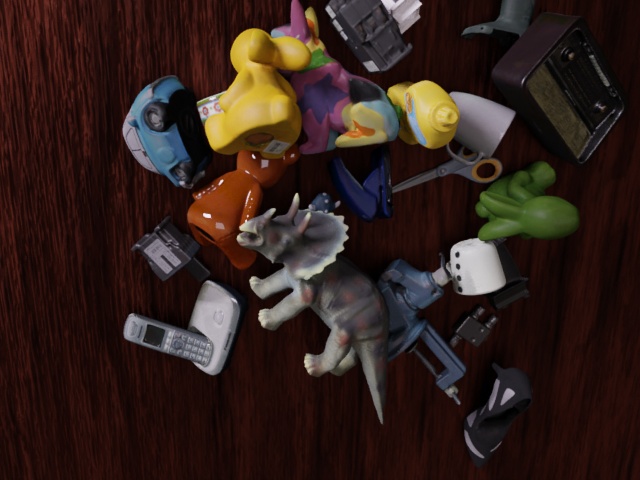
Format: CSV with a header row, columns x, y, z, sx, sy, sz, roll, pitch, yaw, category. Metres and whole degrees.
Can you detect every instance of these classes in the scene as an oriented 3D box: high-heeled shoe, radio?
x,y,z,sx,sy,sz,roll,pitch,yaw,category
0.331,0.339,0.975,0.086,0.145,0.248,1,104,-6,high-heeled shoe
0.372,-0.225,0.818,0.229,0.073,0.131,32,100,-39,radio

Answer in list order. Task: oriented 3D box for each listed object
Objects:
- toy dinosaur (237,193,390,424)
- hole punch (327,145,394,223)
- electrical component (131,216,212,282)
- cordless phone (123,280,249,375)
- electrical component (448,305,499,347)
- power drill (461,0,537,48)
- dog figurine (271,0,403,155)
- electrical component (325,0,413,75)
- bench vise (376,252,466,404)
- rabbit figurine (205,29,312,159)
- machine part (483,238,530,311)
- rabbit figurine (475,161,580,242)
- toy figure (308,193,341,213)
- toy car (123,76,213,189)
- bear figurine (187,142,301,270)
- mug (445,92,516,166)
x,y,z,sx,sy,sz,roll,pitch,yaw,category
0.028,0.099,0.827,0.192,0.131,0.404,-41,107,15,toy dinosaur
0.063,-0.083,0.836,0.092,0.142,0.115,-8,93,-7,hole punch
-0.232,0.029,0.863,0.075,0.048,0.119,-32,107,23,electrical component
-0.220,0.129,0.886,0.184,0.089,0.146,17,103,-7,cordless phone
0.280,0.165,0.984,0.063,0.021,0.094,36,98,-15,electrical component
0.275,-0.402,0.801,0.232,0.086,0.207,10,97,-10,power drill
0.015,-0.239,0.787,0.192,0.108,0.219,-6,103,21,dog figurine
0.065,-0.308,0.777,0.058,0.115,0.134,-40,108,3,electrical component
0.168,0.156,0.907,0.223,0.129,0.240,-41,89,13,bench vise
-0.086,-0.214,0.724,0.122,0.162,0.173,2,69,-23,rabbit figurine
0.320,0.058,0.951,0.084,0.039,0.138,-23,109,5,machine part
0.328,-0.053,0.850,0.159,0.170,0.121,-6,106,-6,rabbit figurine
-0.002,-0.002,0.885,0.058,0.064,0.154,9,103,33,toy figure
-0.234,-0.155,0.800,0.103,0.109,0.161,-6,120,18,toy car
-0.115,-0.074,0.837,0.120,0.131,0.196,28,69,20,bear figurine
0.234,-0.176,0.847,0.107,0.081,0.109,32,91,11,mug
